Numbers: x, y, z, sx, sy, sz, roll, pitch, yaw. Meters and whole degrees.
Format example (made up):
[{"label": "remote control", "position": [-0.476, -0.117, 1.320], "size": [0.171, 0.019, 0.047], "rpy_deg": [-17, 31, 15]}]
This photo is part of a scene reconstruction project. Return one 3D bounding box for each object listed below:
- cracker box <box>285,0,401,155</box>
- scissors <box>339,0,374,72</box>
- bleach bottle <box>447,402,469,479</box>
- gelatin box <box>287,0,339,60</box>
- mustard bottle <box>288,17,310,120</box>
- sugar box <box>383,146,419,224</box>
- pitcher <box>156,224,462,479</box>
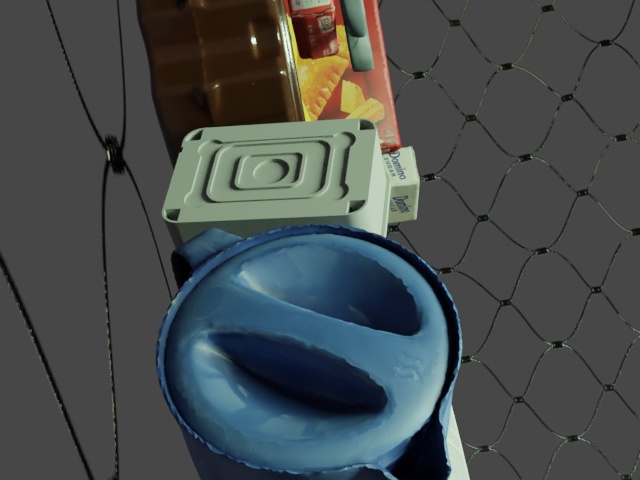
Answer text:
[{"label": "cracker box", "position": [-0.027, -0.168, 0.931], "size": [0.072, 0.164, 0.214], "rpy_deg": [-121, -159, -87]}, {"label": "scissors", "position": [0.007, -0.204, 0.662], "size": [0.096, 0.016, 0.202], "rpy_deg": [-86, 164, -82]}, {"label": "bleach bottle", "position": [0.062, 0.125, 0.751], "size": [0.102, 0.068, 0.251], "rpy_deg": [46, 30, -43]}, {"label": "gelatin box", "position": [-0.009, -0.170, 0.688], "size": [0.073, 0.030, 0.089], "rpy_deg": [75, 4, -78]}, {"label": "mustard bottle", "position": [-0.060, -0.141, 0.853], "size": [0.058, 0.096, 0.191], "rpy_deg": [-6, -84, 54]}, {"label": "sugar box", "position": [0.003, -0.040, 1.009], "size": [0.093, 0.176, 0.048], "rpy_deg": [83, -4, -69]}, {"label": "pitcher", "position": [-0.004, 0.110, 0.552], "size": [0.243, 0.145, 0.149], "rpy_deg": [85, 9, -49]}]
